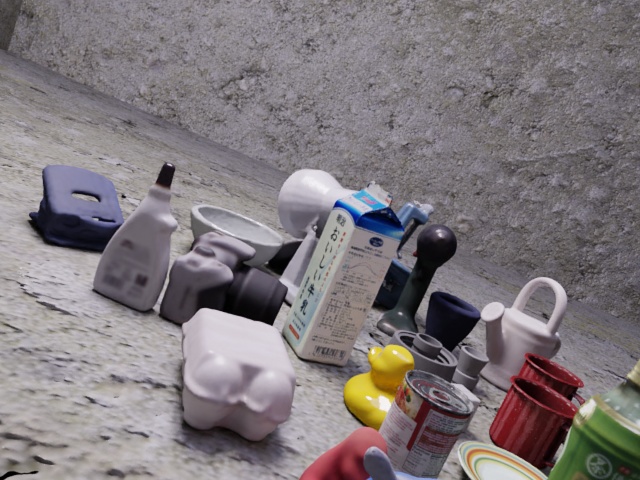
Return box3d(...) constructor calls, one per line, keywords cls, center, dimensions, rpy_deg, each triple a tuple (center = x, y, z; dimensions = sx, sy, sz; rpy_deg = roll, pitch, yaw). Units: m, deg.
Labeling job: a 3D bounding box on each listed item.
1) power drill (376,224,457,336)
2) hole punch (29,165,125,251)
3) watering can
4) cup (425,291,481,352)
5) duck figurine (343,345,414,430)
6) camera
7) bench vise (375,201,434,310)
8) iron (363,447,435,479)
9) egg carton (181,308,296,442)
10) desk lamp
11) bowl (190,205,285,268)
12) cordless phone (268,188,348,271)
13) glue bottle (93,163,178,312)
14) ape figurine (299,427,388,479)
box3d(cls="power drill", center=(0.174, 0.067, 0.988), dimensions=(0.075, 0.208, 0.230), rpy_deg=(25, 11, 8))
box3d(cls="hole punch", center=(-0.330, -0.045, 0.797), dimensions=(0.109, 0.091, 0.100), rpy_deg=(11, 16, -47))
box3d(cls="watering can", center=(0.341, 0.153, 0.956), dimensions=(0.173, 0.194, 0.100), rpy_deg=(11, 16, -47))
box3d(cls="cup", center=(0.219, 0.146, 1.001), dimensions=(0.091, 0.095, 0.118), rpy_deg=(24, 11, 5))
box3d(cls="duck figurine", center=(0.079, 0.164, 0.650), dimensions=(0.078, 0.086, 0.104), rpy_deg=(16, 13, -32))
box3d(cls="camera", center=(-0.112, 0.057, 0.733), dimensions=(0.137, 0.101, 0.143), rpy_deg=(23, 11, 0))
box3d(cls="bench vise", center=(0.123, 0.020, 1.075), dimensions=(0.208, 0.220, 0.121), rpy_deg=(13, 15, -44))
box3d(cls="iron", center=(0.103, 0.208, 0.336), dimensions=(0.259, 0.141, 0.118), rpy_deg=(20, 11, -15))
box3d(cls="egg carton", center=(-0.082, 0.124, 0.551), dimensions=(0.107, 0.069, 0.150), rpy_deg=(19, 11, -20))
box3d(cls="desk lamp", center=(0.009, 0.003, 0.938), dimensions=(0.118, 0.213, 0.202), rpy_deg=(13, 15, -44))
box3d(cls="bowl", center=(-0.149, 0.005, 0.974), dimensions=(0.167, 0.075, 0.167), rpy_deg=(22, 11, -4))
box3d(cls="cordless phone", center=(-0.012, -0.020, 1.082), dimensions=(0.094, 0.185, 0.148), rpy_deg=(28, 12, 26))
box3d(cls="glue bottle", center=(-0.201, -0.008, 0.666), dimensions=(0.078, 0.173, 0.037), rpy_deg=(24, 11, 4))
box3d(cls="ape figurine", center=(0.020, 0.182, 0.424), dimensions=(0.078, 0.092, 0.076), rpy_deg=(20, 11, -15))
